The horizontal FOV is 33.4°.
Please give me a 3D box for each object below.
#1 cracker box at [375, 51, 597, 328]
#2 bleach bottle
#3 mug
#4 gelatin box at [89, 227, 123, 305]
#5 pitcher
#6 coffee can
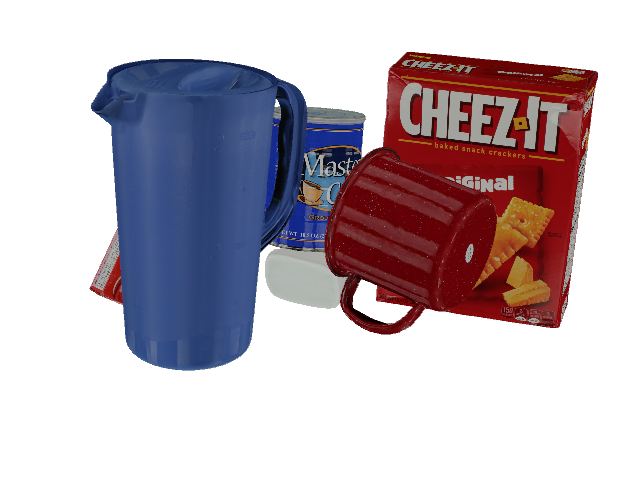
[{"bbox_3d":[0.136,-0.041,0.906,0.164,0.214,0.072,9,24,17],"label":"cracker box"},{"bbox_3d":[0.032,-0.011,1.338,0.103,0.068,0.250,12,35,23],"label":"bleach bottle"},{"bbox_3d":[0.056,0.006,0.694,0.082,0.117,0.093,24,-9,28],"label":"mug"},{"bbox_3d":[-0.178,0.025,1.066,0.073,0.089,0.030,29,-9,-38],"label":"gelatin box"},{"bbox_3d":[-0.097,-0.024,0.878,0.149,0.243,0.145,6,21,7],"label":"pitcher"},{"bbox_3d":[-0.008,-0.067,1.136,0.103,0.140,0.103,4,12,-1],"label":"coffee can"}]
